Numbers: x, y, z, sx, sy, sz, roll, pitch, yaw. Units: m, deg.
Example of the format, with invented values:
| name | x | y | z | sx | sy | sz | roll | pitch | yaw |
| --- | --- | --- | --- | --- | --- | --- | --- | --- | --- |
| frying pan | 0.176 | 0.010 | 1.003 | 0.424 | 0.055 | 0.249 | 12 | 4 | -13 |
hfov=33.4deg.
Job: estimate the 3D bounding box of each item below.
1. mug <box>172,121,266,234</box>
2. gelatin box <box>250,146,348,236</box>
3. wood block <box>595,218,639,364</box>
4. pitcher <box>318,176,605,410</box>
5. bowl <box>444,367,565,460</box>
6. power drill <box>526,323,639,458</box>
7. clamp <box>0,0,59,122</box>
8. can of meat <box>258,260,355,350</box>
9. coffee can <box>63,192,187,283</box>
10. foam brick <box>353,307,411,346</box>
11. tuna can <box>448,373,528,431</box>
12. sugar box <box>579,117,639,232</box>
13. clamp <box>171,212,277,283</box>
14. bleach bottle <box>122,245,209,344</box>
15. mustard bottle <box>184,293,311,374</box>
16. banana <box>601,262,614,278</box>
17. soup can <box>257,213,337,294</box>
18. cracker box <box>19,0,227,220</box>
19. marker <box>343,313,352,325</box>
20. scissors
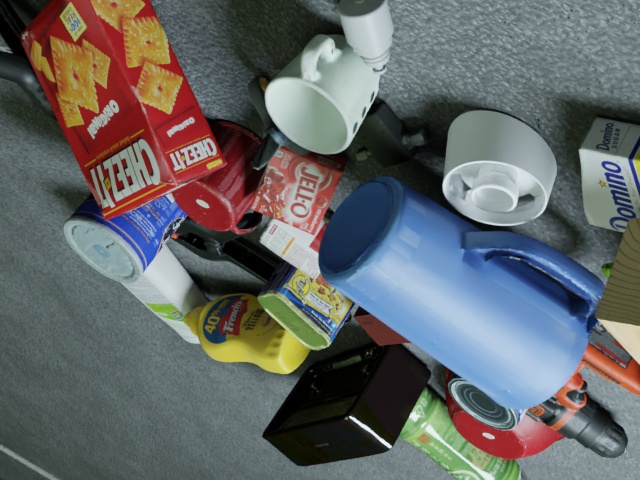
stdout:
| name | x | y | z | sx | sy | sz | roll | pitch | yaw |
| --- | --- | --- | --- | --- | --- | --- | --- | --- | --- |
| mug | -0.098 | -0.056 | 1.130 | 0.093 | 0.081 | 0.117 | 6 | 140 | 39 |
| gelatin box | -0.022 | -0.056 | 1.068 | 0.073 | 0.030 | 0.089 | 23 | 129 | -4 |
| wood block | 0.314 | 0.074 | 0.857 | 0.090 | 0.090 | 0.205 | 8 | 157 | 44 |
| pitcher | 0.126 | 0.041 | 0.957 | 0.242 | 0.149 | 0.145 | 32 | -176 | -27 |
| bowl | 0.206 | 0.205 | 1.237 | 0.162 | 0.055 | 0.162 | 25 | 149 | 16 |
| power drill | 0.270 | 0.147 | 1.089 | 0.184 | 0.057 | 0.188 | 34 | 150 | 0 |
| clamp | -0.304 | -0.179 | 1.117 | 0.036 | 0.164 | 0.209 | -31 | 124 | 22 |
| can of meat | -0.011 | 0.062 | 1.213 | 0.102 | 0.083 | 0.058 | 43 | 149 | -15 |
| coffee can | -0.207 | -0.036 | 1.204 | 0.103 | 0.140 | 0.103 | 24 | 149 | 16 |
| foam brick | 0.086 | 0.079 | 1.176 | 0.078 | 0.051 | 0.053 | -10 | 128 | 50 |
| tuna can | 0.178 | 0.161 | 1.123 | 0.086 | 0.033 | 0.086 | 30 | 152 | 18 |
| sugar box | 0.292 | -0.034 | 0.823 | 0.176 | 0.048 | 0.093 | 13 | 145 | 29 |
| clamp | -0.111 | 0.007 | 1.276 | 0.172 | 0.039 | 0.120 | 10 | 136 | 42 |
| bleach bottle | -0.214 | 0.061 | 1.430 | 0.103 | 0.068 | 0.250 | 4 | 141 | 41 |
| mustard bottle | -0.098 | 0.111 | 1.348 | 0.192 | 0.096 | 0.058 | 5 | 142 | 37 |
| banana | 0.299 | 0.074 | 0.948 | 0.197 | 0.069 | 0.037 | 61 | 176 | -32 |
| soup can | -0.007 | 0.001 | 1.139 | 0.102 | 0.068 | 0.069 | 35 | 150 | 0 |
| cracker box | -0.200 | -0.140 | 1.046 | 0.164 | 0.072 | 0.214 | -18 | 97 | 53 |
| marker | 0.010 | 0.110 | 1.325 | 0.020 | 0.020 | 0.121 | 36 | 150 | -4 |
| scissors | -0.050 | -0.107 | 0.952 | 0.016 | 0.201 | 0.096 | -37 | 86 | 17 |
